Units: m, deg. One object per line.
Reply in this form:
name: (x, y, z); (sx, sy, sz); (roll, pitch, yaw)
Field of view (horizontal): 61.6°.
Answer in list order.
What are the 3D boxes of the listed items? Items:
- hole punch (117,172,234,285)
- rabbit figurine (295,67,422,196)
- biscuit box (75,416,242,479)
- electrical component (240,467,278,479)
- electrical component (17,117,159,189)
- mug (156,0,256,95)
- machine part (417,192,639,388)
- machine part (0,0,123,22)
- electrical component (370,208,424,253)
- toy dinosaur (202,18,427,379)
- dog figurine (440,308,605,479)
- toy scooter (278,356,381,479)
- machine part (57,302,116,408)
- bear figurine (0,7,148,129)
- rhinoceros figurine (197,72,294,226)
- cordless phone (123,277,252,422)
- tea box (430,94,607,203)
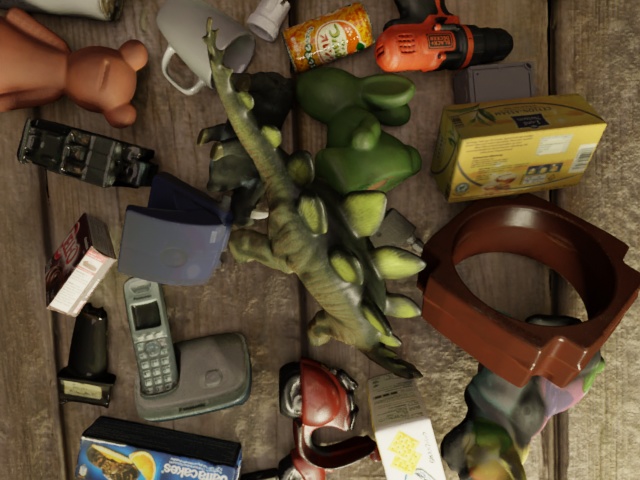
hole punch: (-0.173, -0.002, 0.640); (0.116, 0.092, 0.142); (26, 127, 2)
rabbit figurine: (0.040, -0.140, 0.640); (0.159, 0.121, 0.170); (-25, 81, -2)
biscuit box: (-0.206, 0.287, 0.700); (0.203, 0.063, 0.059); (11, 96, 0)
electrical component: (-0.073, 0.350, 0.713); (0.102, 0.045, 0.078); (-6, 96, 1)
electrical component: (-0.266, -0.098, 0.643); (0.134, 0.115, 0.058); (17, 97, 1)
mug: (-0.151, -0.237, 0.654); (0.107, 0.081, 0.109); (43, 98, 8)
machine part: (0.227, 0.049, 0.603); (0.202, 0.087, 0.201); (36, 57, 28)
machine part: (-0.332, -0.310, 0.645); (0.243, 0.079, 0.079); (6, 95, -1)
electrical component: (0.088, -0.005, 0.695); (0.094, 0.021, 0.063); (39, 94, -4)
toy dinosaur: (-0.001, -0.002, 0.580); (0.470, 0.199, 0.105); (52, 59, -20)
dog figurine: (0.237, 0.201, 0.621); (0.192, 0.108, 0.219); (6, 60, 3)
toy scooter: (0.014, 0.238, 0.689); (0.135, 0.075, 0.183); (-1, 94, -5)
machine part: (-0.304, 0.150, 0.703); (0.084, 0.039, 0.138); (5, 97, 8)
bear figurine: (-0.314, -0.203, 0.650); (0.196, 0.132, 0.120); (7, 96, -18)
rhinoceros figurine: (-0.086, -0.111, 0.652); (0.112, 0.073, 0.190); (10, 101, -36)
cordless phone: (-0.168, 0.125, 0.679); (0.147, 0.089, 0.184); (-12, 90, 2)
tea box: (0.225, -0.107, 0.628); (0.170, 0.068, 0.098); (-6, 137, -8)
